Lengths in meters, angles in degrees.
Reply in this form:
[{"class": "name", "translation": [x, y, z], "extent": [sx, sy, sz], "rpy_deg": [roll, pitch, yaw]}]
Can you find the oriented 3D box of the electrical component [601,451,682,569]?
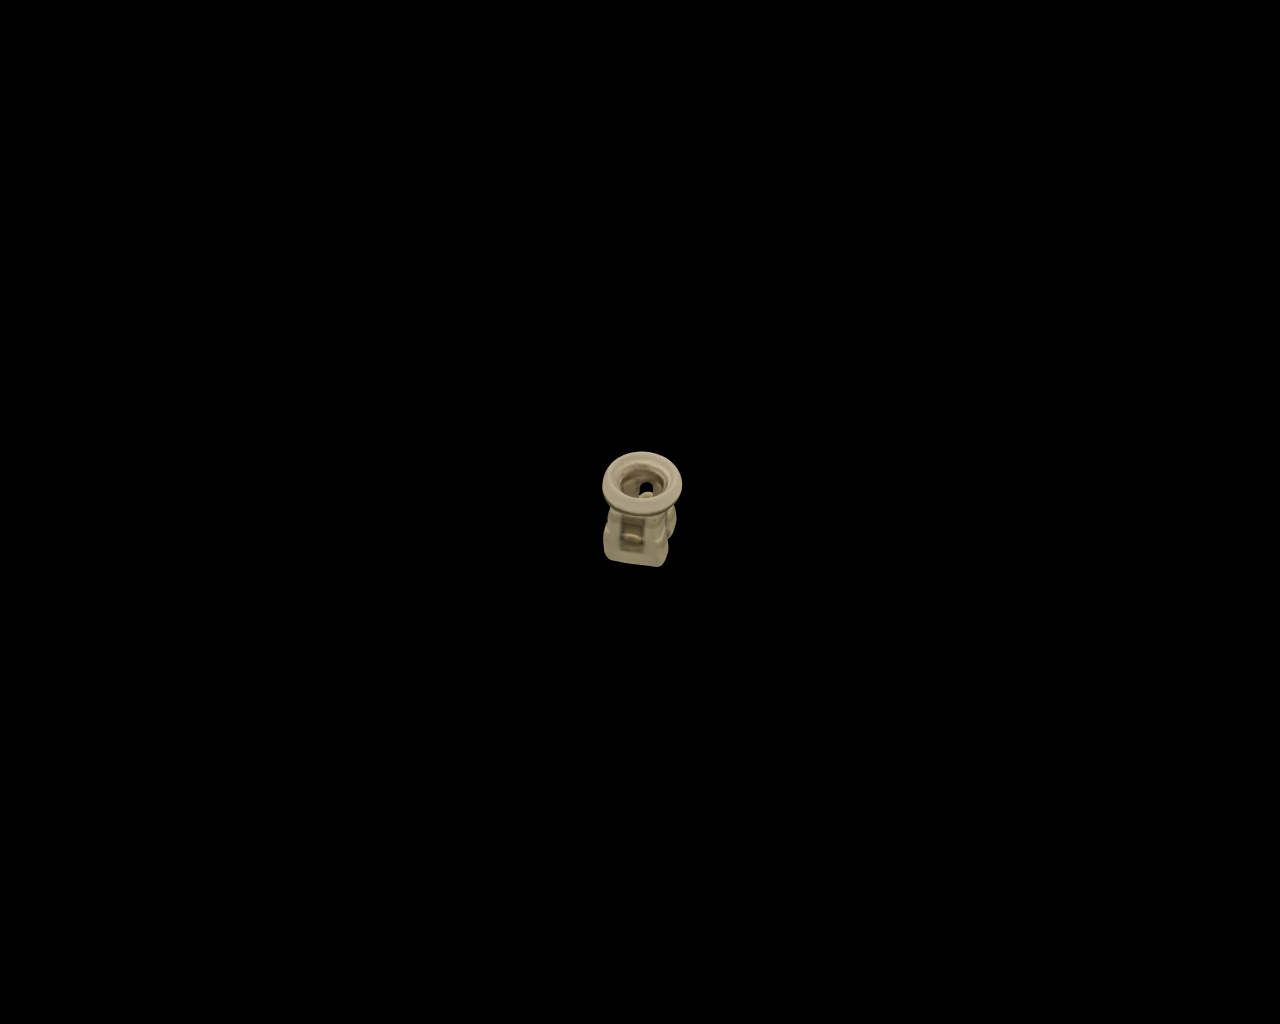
[{"class": "electrical component", "translation": [0.001, -0.003, 0.650], "extent": [0.048, 0.055, 0.066], "rpy_deg": [8, 44, 9]}]
